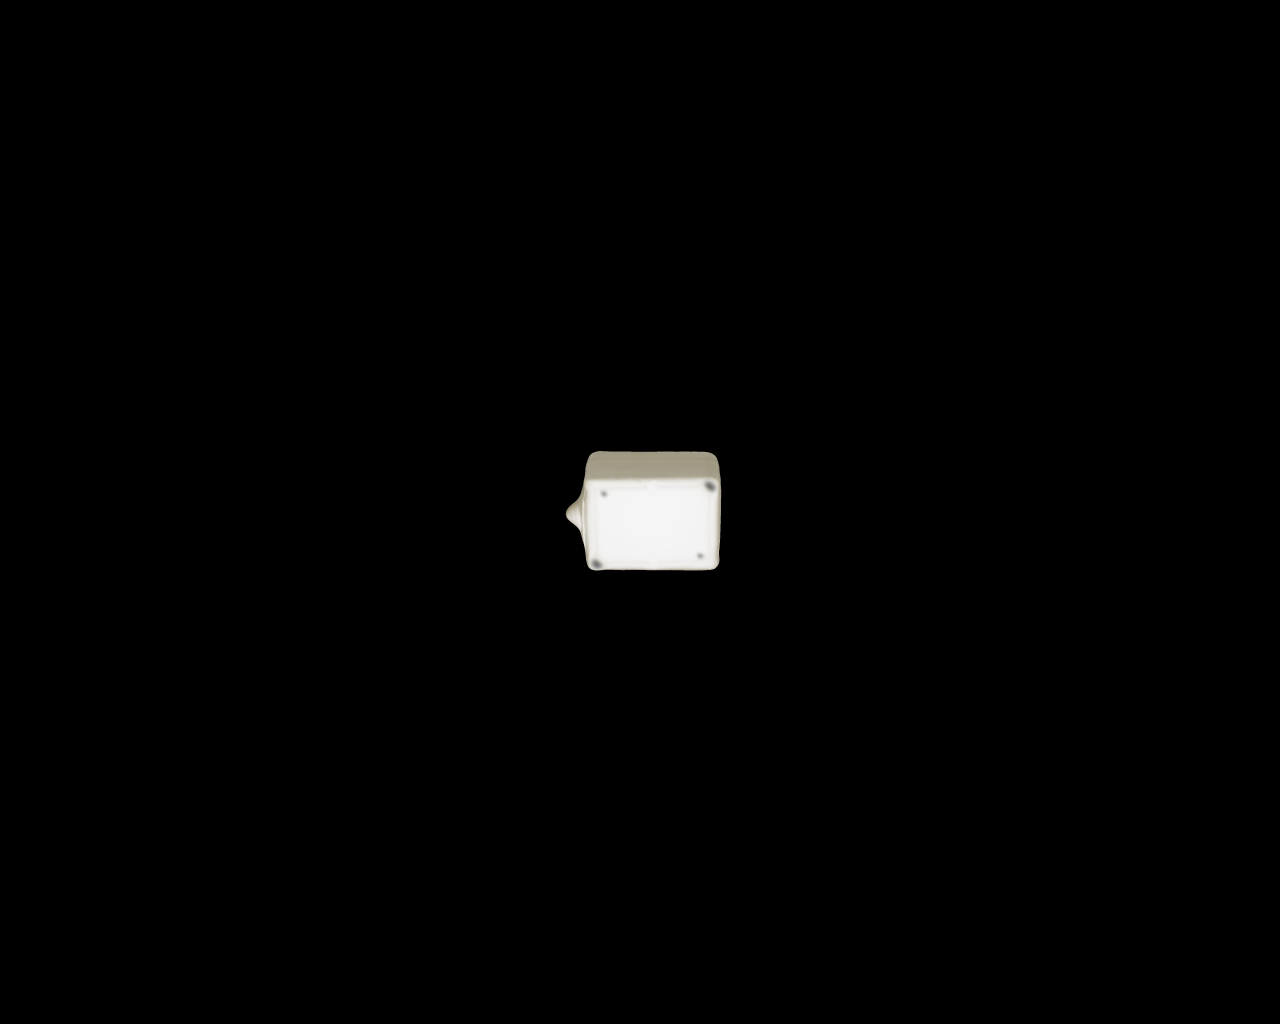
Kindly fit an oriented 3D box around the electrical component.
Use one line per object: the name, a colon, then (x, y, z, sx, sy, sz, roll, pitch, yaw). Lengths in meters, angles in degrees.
electrical component: (0.001, -0.003, 0.650, 0.096, 0.061, 0.061, 0, 21, 0)
